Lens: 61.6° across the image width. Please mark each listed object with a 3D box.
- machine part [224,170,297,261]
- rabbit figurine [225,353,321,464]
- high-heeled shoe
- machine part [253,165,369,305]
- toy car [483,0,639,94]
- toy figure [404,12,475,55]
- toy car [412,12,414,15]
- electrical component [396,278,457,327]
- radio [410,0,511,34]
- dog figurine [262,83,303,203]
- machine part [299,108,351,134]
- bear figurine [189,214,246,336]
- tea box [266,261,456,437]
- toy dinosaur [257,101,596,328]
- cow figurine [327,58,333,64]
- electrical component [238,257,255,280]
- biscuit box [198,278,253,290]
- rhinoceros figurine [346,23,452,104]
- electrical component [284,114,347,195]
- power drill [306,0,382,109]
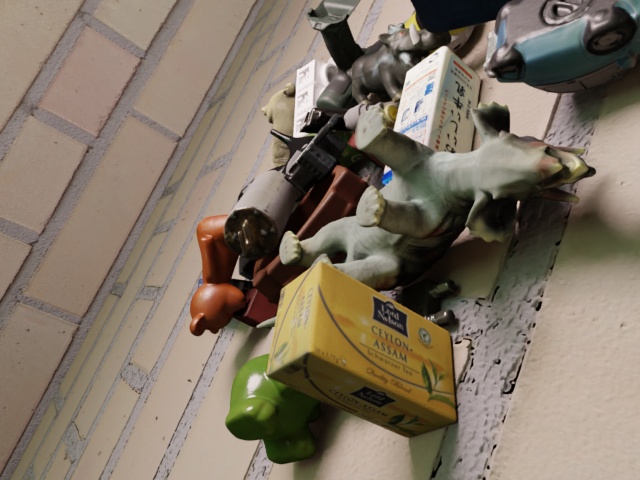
[{"bbox_3d":[-0.082,-0.040,0.778,0.079,0.079,0.243,-49,12,22],"label":"machine part"},{"bbox_3d":[-0.005,0.162,0.634,0.170,0.121,0.159,-29,27,19],"label":"rabbit figurine"},{"bbox_3d":[-0.056,-0.079,0.936,0.086,0.145,0.248,-34,-28,-50],"label":"high-heeled shoe"},{"bbox_3d":[-0.002,-0.002,0.752,0.201,0.087,0.201,-50,11,4],"label":"machine part"},{"bbox_3d":[0.247,-0.190,0.517,0.162,0.102,0.109,-16,49,42],"label":"toy car"},{"bbox_3d":[0.160,-0.318,0.844,0.180,0.089,0.082,-1,62,62],"label":"toy figure"},{"bbox_3d":[0.223,-0.415,0.878,0.202,0.056,0.073,-39,26,36],"label":"toy car"},{"bbox_3d":[0.108,0.077,0.581,0.094,0.021,0.063,-30,38,46],"label":"electrical component"},{"bbox_3d":[0.214,-0.335,0.633,0.230,0.131,0.073,0,58,34],"label":"radio"},{"bbox_3d":[-0.062,-0.182,1.037,0.121,0.172,0.191,-5,49,16],"label":"dog figurine"},{"bbox_3d":[0.010,-0.188,0.846,0.139,0.084,0.039,-157,62,-69],"label":"machine part"},{"bbox_3d":[-0.151,0.059,0.887,0.132,0.120,0.196,-5,78,12],"label":"bear figurine"},{"bbox_3d":[0.043,0.105,0.497,0.068,0.169,0.098,-39,33,40],"label":"tea box"},{"bbox_3d":[0.085,-0.007,0.567,0.404,0.192,0.131,-48,42,47],"label":"toy dinosaur"},{"bbox_3d":[0.048,-0.340,1.110,0.098,0.068,0.167,-58,20,18],"label":"cow figurine"},{"bbox_3d":[-0.104,0.013,1.017,0.134,0.058,0.115,-50,24,19],"label":"electrical component"},{"bbox_3d":[-0.185,0.107,1.045,0.203,0.059,0.062,-8,74,61],"label":"biscuit box"},{"bbox_3d":[0.119,-0.264,0.809,0.190,0.073,0.112,-5,102,57],"label":"rhinoceros figurine"},{"bbox_3d":[0.003,-0.128,0.785,0.119,0.047,0.075,-41,14,42],"label":"electrical component"},{"bbox_3d":[0.057,-0.337,0.926,0.086,0.207,0.232,25,69,23],"label":"power drill"}]
